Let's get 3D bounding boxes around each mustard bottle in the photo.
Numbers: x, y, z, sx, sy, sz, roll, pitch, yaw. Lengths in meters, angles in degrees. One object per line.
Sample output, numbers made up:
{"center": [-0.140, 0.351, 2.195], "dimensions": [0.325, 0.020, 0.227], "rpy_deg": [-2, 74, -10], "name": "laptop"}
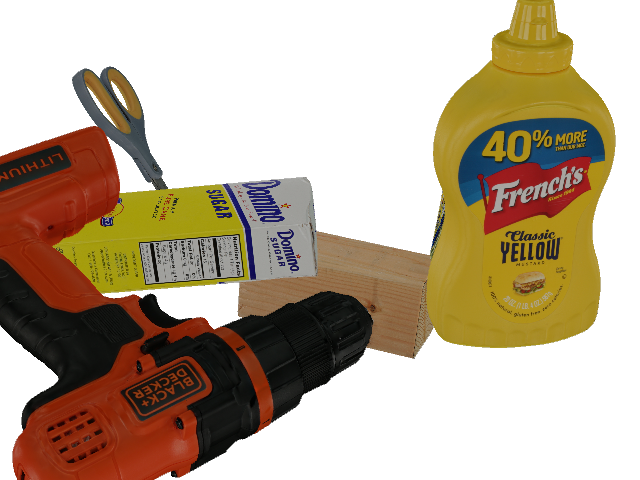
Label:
{"center": [0.109, -0.036, 0.578], "dimensions": [0.096, 0.192, 0.058], "rpy_deg": [-3, 27, -5], "name": "mustard bottle"}

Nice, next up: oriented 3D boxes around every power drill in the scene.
{"center": [-0.091, 0.026, 0.521], "dimensions": [0.184, 0.057, 0.188], "rpy_deg": [-24, 56, -31], "name": "power drill"}

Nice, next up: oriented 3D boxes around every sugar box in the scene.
{"center": [-0.091, -0.005, 0.726], "dimensions": [0.176, 0.048, 0.093], "rpy_deg": [-7, 23, 1], "name": "sugar box"}

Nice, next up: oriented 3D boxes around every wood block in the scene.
{"center": [0.021, 0.053, 1.185], "dimensions": [0.206, 0.091, 0.090], "rpy_deg": [13, 23, 17], "name": "wood block"}

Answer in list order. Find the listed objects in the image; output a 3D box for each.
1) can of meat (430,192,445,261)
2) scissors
{"center": [0.121, -0.032, 0.804], "dimensions": [0.057, 0.084, 0.102], "rpy_deg": [15, -34, 1], "name": "can of meat"}
{"center": [-0.157, -0.080, 0.983], "dimensions": [0.016, 0.201, 0.096], "rpy_deg": [-26, 27, 19], "name": "scissors"}
